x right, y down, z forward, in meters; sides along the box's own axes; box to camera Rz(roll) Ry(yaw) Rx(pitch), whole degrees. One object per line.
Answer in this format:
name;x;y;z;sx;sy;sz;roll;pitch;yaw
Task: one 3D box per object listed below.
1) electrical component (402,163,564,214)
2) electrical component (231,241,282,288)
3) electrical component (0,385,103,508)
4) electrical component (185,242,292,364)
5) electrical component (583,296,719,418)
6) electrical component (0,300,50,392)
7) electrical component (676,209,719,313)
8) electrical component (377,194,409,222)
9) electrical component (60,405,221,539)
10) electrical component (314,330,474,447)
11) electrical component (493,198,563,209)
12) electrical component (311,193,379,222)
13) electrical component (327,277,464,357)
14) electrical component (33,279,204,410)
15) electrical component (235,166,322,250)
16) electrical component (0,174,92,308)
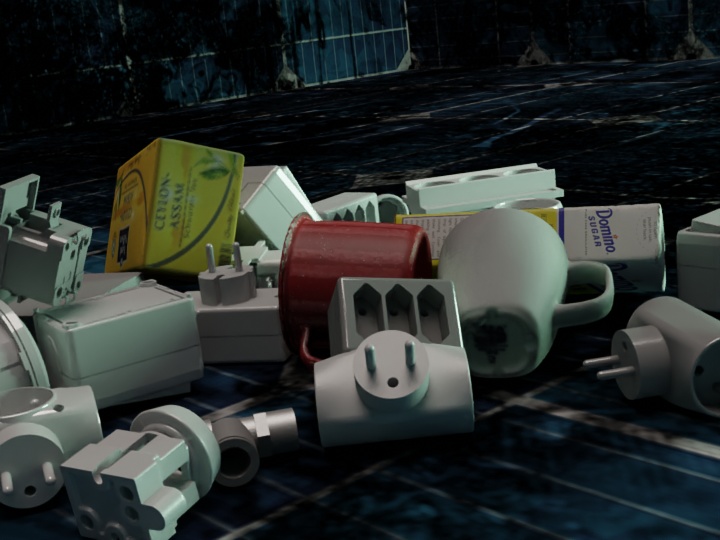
electrical component;0.106;-0.052;0.939;0.121;0.063;0.079;-9;14;-11
electrical component;-0.068;0.006;0.826;0.064;0.042;0.081;-3;15;6
electrical component;-0.163;0.090;0.522;0.077;0.044;0.079;-11;15;-19
electrical component;-0.086;0.019;0.710;0.083;0.075;0.047;-2;14;14
electrical component;0.157;0.046;0.561;0.079;0.043;0.077;-8;14;-9
electrical component;-0.208;0.060;0.593;0.051;0.080;0.080;-22;21;-35
electrical component;0.260;-0.005;0.690;0.062;0.061;0.096;-18;18;-40
electrical component;0.023;-0.053;1.035;0.040;0.040;0.046;-8;8;-9
electrical component;-0.096;0.092;0.485;0.066;0.048;0.055;2;24;31
electrical component;0.016;0.055;0.532;0.077;0.079;0.044;-6;58;0
electrical component;0.130;-0.022;0.824;0.078;0.057;0.058;6;18;40
electrical component;-0.035;-0.040;0.988;0.076;0.047;0.083;3;17;34
electrical component;0.015;0.044;0.605;0.066;0.047;0.076;2;-32;-11
electrical component;-0.139;0.046;0.651;0.096;0.061;0.062;-15;16;-32
electrical component;-0.072;-0.039;0.905;0.062;0.096;0.061;4;51;49
electrical component;-0.195;-0.010;0.632;0.064;0.081;0.042;18;19;7
